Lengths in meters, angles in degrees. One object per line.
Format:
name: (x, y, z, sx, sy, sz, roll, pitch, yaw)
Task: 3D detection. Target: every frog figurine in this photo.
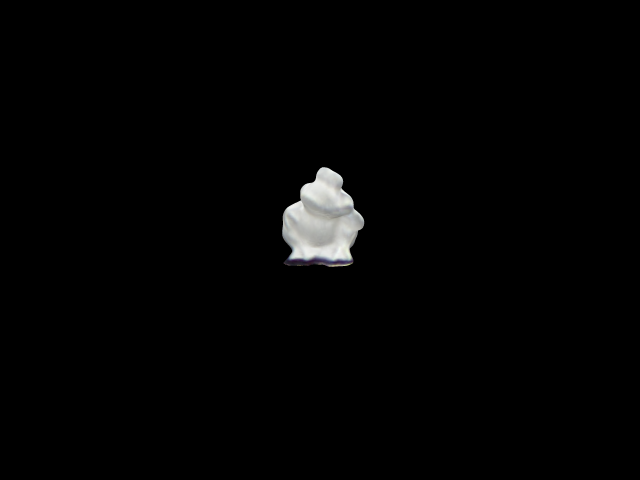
frog figurine: (0.003, -0.043, 0.850, 0.137, 0.158, 0.124, 7, 14, 27)
